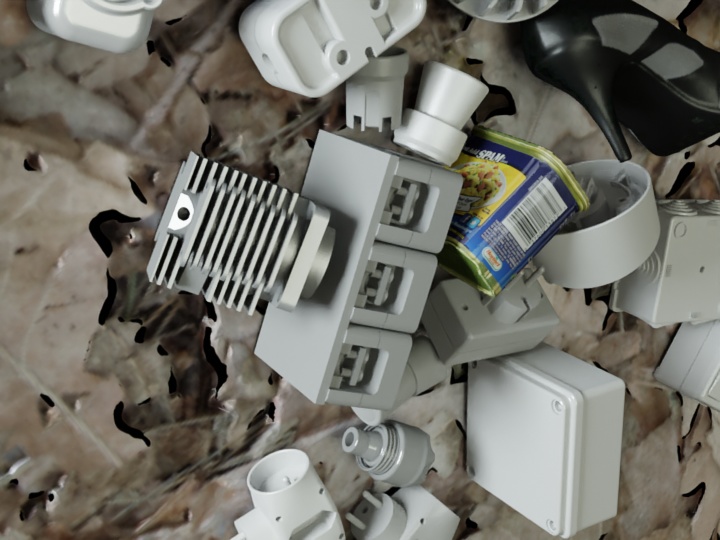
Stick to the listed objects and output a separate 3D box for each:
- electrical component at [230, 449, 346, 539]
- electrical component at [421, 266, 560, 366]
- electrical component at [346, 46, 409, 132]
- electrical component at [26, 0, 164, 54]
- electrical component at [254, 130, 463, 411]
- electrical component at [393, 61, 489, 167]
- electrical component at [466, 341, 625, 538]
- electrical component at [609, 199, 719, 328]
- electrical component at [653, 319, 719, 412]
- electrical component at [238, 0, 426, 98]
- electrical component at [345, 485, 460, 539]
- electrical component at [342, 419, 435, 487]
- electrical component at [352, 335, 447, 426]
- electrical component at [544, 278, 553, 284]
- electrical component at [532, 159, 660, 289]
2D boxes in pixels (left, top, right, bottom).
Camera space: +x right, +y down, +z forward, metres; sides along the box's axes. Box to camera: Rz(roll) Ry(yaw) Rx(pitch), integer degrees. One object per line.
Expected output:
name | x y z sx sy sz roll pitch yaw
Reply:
electrical component | -0.056 0.171 0.710 0.079 0.043 0.077 -30 118 -18
electrical component | 0.096 0.021 0.722 0.083 0.047 0.075 -7 150 -35
electrical component | 0.009 -0.112 0.659 0.040 0.040 0.046 -11 116 -27
electrical component | -0.130 -0.162 0.549 0.054 0.059 0.095 10 100 -32
electrical component | 0.000 0.000 0.659 0.062 0.089 0.150 12 100 -32
electrical component | 0.051 -0.099 0.684 0.045 0.045 0.055 22 94 -34
electrical component | 0.129 0.114 0.761 0.056 0.109 0.108 -12 111 -30
electrical component | 0.246 -0.006 0.825 0.100 0.048 0.099 -2 107 -30
electrical component | 0.297 0.065 0.871 0.062 0.061 0.096 26 92 -34
electrical component | -0.018 -0.146 0.619 0.095 0.059 0.053 -39 121 -14
electrical component | 0.020 0.183 0.759 0.077 0.043 0.079 -50 123 -7
electrical component | 0.017 0.123 0.737 0.062 0.043 0.043 22 94 -33
electrical component | 0.026 0.072 0.728 0.065 0.044 0.044 -25 117 -26
electrical component | 0.167 -0.012 0.782 0.078 0.040 0.040 -27 118 -20
electrical component | 0.153 -0.037 0.733 0.099 0.099 0.064 -42 128 -12
